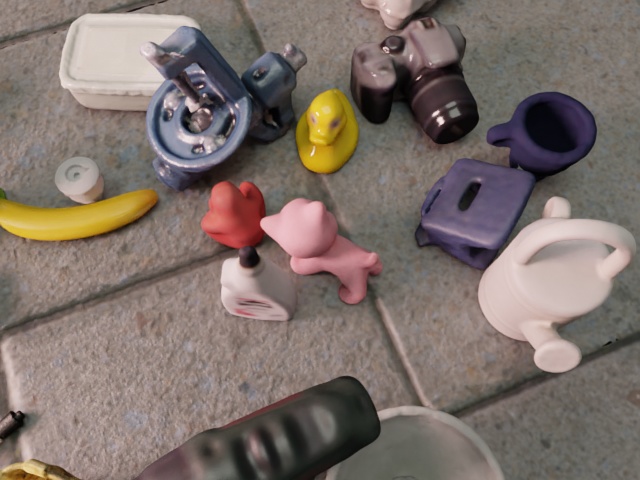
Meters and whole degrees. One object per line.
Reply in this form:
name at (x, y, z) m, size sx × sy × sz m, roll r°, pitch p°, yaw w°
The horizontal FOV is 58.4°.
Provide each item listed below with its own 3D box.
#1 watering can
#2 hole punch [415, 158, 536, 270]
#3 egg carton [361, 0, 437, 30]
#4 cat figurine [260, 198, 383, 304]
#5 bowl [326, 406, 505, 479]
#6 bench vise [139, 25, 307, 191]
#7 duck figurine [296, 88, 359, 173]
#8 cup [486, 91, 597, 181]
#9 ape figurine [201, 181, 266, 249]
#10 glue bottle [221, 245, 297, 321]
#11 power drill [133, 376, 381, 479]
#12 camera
watering can at (0.228, 0.037, 0.550) m, size 0.101 × 0.194 × 0.173 m, roll -10°, pitch 69°, yaw -4°
hole punch at (0.168, -0.035, 0.633) m, size 0.101 × 0.091 × 0.109 m, roll 29°, pitch 71°, yaw 11°
egg carton at (0.123, -0.358, 0.773) m, size 0.150 × 0.069 × 0.107 m, roll -38°, pitch 73°, yaw -14°
cat figurine at (0.006, 0.002, 0.602) m, size 0.127 × 0.118 × 0.067 m, roll 27°, pitch 70°, yaw 10°
bowl at (0.084, 0.243, 0.530) m, size 0.167 × 0.075 × 0.167 m, roll 0°, pitch 68°, yaw -1°
bench vise at (-0.112, -0.169, 0.614) m, size 0.121 × 0.220 × 0.208 m, roll 30°, pitch 71°, yaw 11°
duck figurine at (0.009, -0.142, 0.677) m, size 0.077 × 0.086 × 0.104 m, roll 12°, pitch 69°, yaw 4°
cup at (0.242, -0.107, 0.661) m, size 0.118 × 0.095 × 0.091 m, roll -5°, pitch 68°, yaw -3°
ape figurine at (-0.096, -0.034, 0.629) m, size 0.078 × 0.092 × 0.076 m, roll -25°, pitch 70°, yaw -10°
glue bottle at (-0.063, 0.040, 0.556) m, size 0.078 × 0.173 × 0.037 m, roll 2°, pitch 68°, yaw 1°
power drill at (-0.062, 0.192, 0.476) m, size 0.230 × 0.208 × 0.075 m, roll -26°, pitch 70°, yaw -10°
camera at (0.123, -0.187, 0.688) m, size 0.143 × 0.101 × 0.136 m, roll -19°, pitch 70°, yaw -8°
